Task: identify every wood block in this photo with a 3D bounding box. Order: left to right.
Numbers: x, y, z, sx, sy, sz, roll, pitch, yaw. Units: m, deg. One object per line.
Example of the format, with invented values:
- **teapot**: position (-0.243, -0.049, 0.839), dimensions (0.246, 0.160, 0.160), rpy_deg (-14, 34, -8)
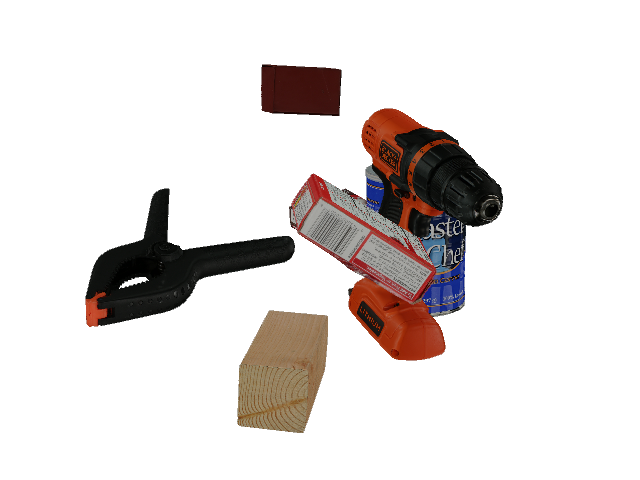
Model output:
- **wood block**: position (-0.048, 0.174, 1.456), dimensions (0.091, 0.090, 0.206), rpy_deg (5, 17, 6)

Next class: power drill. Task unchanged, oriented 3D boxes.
- **power drill**: position (0.082, 0.001, 0.881), dimensions (0.057, 0.188, 0.185), rpy_deg (-2, 26, -23)

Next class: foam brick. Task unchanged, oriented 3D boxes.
- **foam brick**: position (-0.022, -0.164, 1.163), dimensions (0.078, 0.051, 0.053), rpy_deg (0, 11, -18)

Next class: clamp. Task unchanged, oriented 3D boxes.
- **clamp**: position (-0.148, 0.016, 0.988), dimensions (0.165, 0.036, 0.209), rpy_deg (25, 37, 31)

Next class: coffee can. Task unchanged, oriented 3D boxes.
- **coffee can**: position (0.097, -0.004, 1.082), dimensions (0.103, 0.140, 0.103), rpy_deg (-1, 14, 0)

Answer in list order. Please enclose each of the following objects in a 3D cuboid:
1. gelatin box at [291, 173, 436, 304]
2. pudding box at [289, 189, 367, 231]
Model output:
- **gelatin box**: position (0.026, -0.002, 0.673), dimensions (0.089, 0.030, 0.073), rpy_deg (32, 11, -12)
- **pudding box**: position (0.023, -0.035, 1.625), dimensions (0.113, 0.039, 0.090), rpy_deg (-21, 33, -30)
